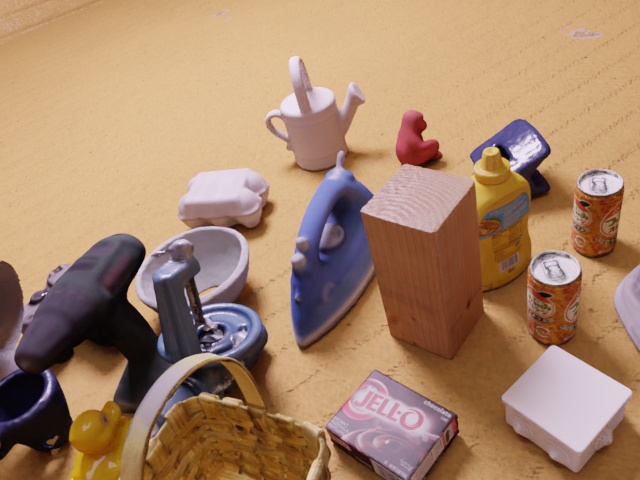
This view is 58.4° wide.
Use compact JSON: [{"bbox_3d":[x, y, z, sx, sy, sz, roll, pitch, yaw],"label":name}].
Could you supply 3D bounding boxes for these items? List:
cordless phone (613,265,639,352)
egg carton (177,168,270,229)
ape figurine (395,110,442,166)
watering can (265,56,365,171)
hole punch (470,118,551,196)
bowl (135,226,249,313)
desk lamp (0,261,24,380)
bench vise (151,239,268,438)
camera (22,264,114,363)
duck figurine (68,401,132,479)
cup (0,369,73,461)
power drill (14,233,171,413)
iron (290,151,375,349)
[{"bbox_3d":[0.368,0.043,0.568,0.094,0.185,0.147,-14,40,4],"label":"cordless phone"},{"bbox_3d":[-0.162,-0.068,0.968,0.150,0.069,0.107,-4,42,15],"label":"egg carton"},{"bbox_3d":[0.160,-0.176,0.961,0.076,0.092,0.077,-17,40,0],"label":"ape figurine"},{"bbox_3d":[-0.011,-0.231,1.004,0.173,0.194,0.100,-23,40,-6],"label":"watering can"},{"bbox_3d":[0.280,-0.115,0.851,0.101,0.091,0.108,-17,40,0],"label":"hole punch"},{"bbox_3d":[-0.172,0.060,0.823,0.167,0.075,0.167,-10,41,9],"label":"bowl"},{"bbox_3d":[-0.463,0.131,0.736,0.203,0.214,0.117,-14,40,3],"label":"desk lamp"},{"bbox_3d":[-0.135,0.121,0.628,0.121,0.220,0.207,-5,42,14],"label":"bench vise"},{"bbox_3d":[-0.342,0.102,0.814,0.136,0.101,0.143,23,54,37],"label":"camera"},{"bbox_3d":[-0.252,0.232,0.647,0.077,0.086,0.105,8,46,27],"label":"duck figurine"},{"bbox_3d":[-0.344,0.223,0.683,0.091,0.095,0.118,-3,42,16],"label":"cup"},{"bbox_3d":[-0.250,0.112,0.688,0.075,0.209,0.229,-7,41,12],"label":"power drill"},{"bbox_3d":[0.007,0.003,0.774,0.118,0.142,0.258,4,45,23],"label":"iron"}]
